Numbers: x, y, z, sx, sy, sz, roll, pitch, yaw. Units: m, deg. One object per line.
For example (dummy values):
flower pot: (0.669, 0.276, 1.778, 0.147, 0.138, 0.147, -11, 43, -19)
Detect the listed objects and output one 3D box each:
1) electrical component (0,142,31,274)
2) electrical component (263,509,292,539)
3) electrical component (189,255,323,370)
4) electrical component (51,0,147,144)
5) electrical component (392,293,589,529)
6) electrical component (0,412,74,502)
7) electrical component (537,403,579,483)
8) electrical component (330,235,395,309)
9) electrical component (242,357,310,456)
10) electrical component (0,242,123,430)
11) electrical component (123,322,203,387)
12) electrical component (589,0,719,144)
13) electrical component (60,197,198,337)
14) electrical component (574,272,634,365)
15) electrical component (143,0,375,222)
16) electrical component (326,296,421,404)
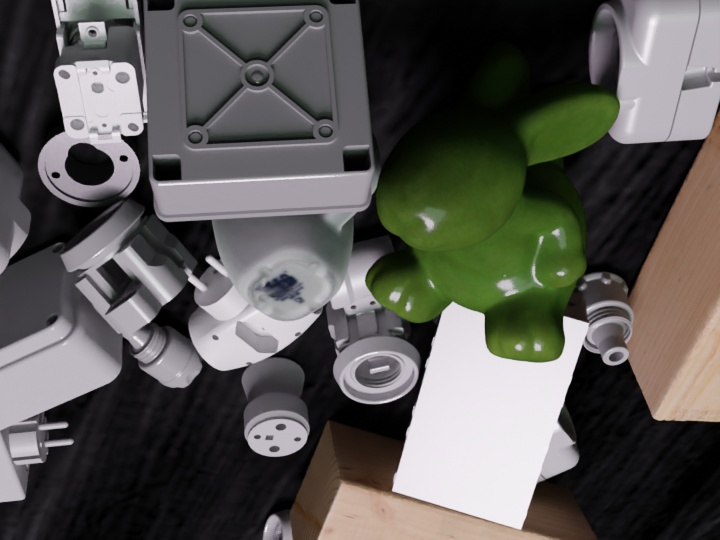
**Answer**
electrical component: (-0.216, -0.033, 0.573, 0.054, 0.095, 0.059, -22, 132, 11)
electrical component: (-0.046, 0.219, 0.872, 0.055, 0.048, 0.066, 9, 131, -27)
electrical component: (-0.077, 0.018, 0.679, 0.077, 0.043, 0.079, -31, 130, 19)
electrical component: (-0.131, -0.101, 0.546, 0.042, 0.063, 0.081, -4, 133, -4)
electrical component: (0.085, 0.080, 0.709, 0.089, 0.061, 0.150, 16, 109, 5)
electrical component: (-0.238, 0.116, 0.743, 0.076, 0.047, 0.083, -5, 133, -4)
electrical component: (0.120, 0.113, 0.792, 0.059, 0.053, 0.095, -28, 131, 17)
electrical component: (0.000, 0.000, 0.678, 0.046, 0.040, 0.040, -15, 134, -2)
electrical component: (-0.059, 0.095, 0.746, 0.045, 0.055, 0.045, -5, 133, -5)
electrical component: (-0.208, 0.042, 0.658, 0.113, 0.078, 0.057, -24, 135, 13)
electrical component: (-0.134, 0.051, 0.707, 0.035, 0.035, 0.061, -35, 126, 22)
electrical component: (0.161, -0.118, 0.582, 0.059, 0.053, 0.095, -4, 133, -5)
electrical component: (-0.137, -0.005, 0.631, 0.058, 0.078, 0.057, -32, 108, 21)
electrical component: (0.163, 0.035, 0.720, 0.048, 0.062, 0.048, -5, 133, -5)
electrical component: (-0.051, -0.084, 0.537, 0.109, 0.108, 0.056, -3, 163, -6)
electrical component: (0.009, 0.051, 0.714, 0.058, 0.057, 0.078, -13, 133, 3)
